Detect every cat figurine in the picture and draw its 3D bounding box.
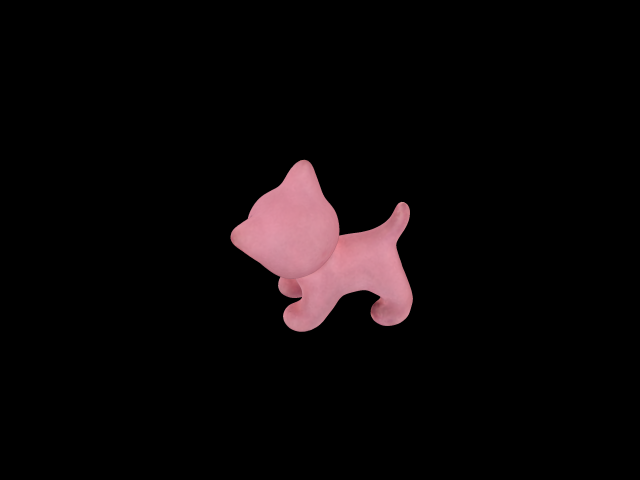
[{"bbox_3d":[0.004,0.001,0.400,0.128,0.118,0.067,-6,36,-7],"label":"cat figurine"}]
